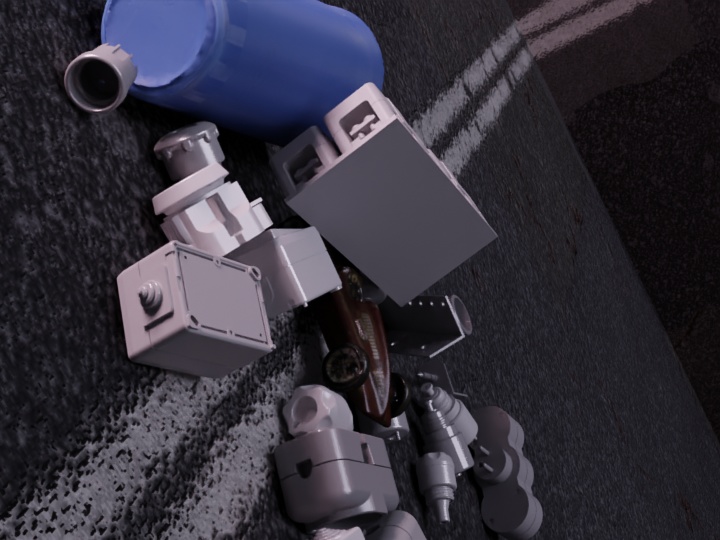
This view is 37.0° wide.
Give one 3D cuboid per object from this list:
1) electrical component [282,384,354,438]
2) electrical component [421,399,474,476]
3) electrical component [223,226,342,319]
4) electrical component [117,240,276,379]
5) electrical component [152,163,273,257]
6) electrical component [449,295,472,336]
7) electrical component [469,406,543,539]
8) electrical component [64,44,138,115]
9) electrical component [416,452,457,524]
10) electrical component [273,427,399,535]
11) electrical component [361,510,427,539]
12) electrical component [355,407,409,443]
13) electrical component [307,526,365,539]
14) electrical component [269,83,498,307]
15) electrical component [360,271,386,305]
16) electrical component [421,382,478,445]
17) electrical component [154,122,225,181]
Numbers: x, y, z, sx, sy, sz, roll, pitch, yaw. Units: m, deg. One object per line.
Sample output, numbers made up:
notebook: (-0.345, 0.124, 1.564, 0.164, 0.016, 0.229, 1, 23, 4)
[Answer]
electrical component: (-0.026, 0.112, 0.804, 0.062, 0.043, 0.043, 36, 36, -56)
electrical component: (0.077, 0.160, 1.008, 0.078, 0.040, 0.040, 68, 21, 6)
electrical component: (-0.061, 0.002, 0.814, 0.061, 0.062, 0.096, 65, 21, -1)
electrical component: (-0.110, 0.027, 0.677, 0.096, 0.061, 0.061, 21, 48, -51)
electrical component: (-0.107, -0.037, 0.743, 0.078, 0.058, 0.057, -34, 98, -33)
electrical component: (0.082, 0.056, 1.111, 0.045, 0.055, 0.045, 51, 25, -35)
electrical component: (0.140, 0.201, 1.098, 0.074, 0.052, 0.138, 41, 31, -48)
electrical component: (-0.172, -0.130, 0.722, 0.040, 0.040, 0.046, 58, 17, -20)
electrical component: (0.070, 0.196, 0.960, 0.035, 0.035, 0.061, 39, 36, -50)
electrical component: (-0.015, 0.153, 0.771, 0.095, 0.054, 0.059, 28, 42, -59)
electrical component: (0.028, 0.234, 0.786, 0.095, 0.054, 0.059, 63, 21, -8)
electrical component: (0.015, 0.112, 0.909, 0.040, 0.040, 0.078, 31, 39, -57)
electrical component: (-0.019, 0.221, 0.694, 0.099, 0.048, 0.100, 68, 21, 6)
electrical component: (0.021, -0.060, 0.890, 0.186, 0.105, 0.060, 42, 15, -48)
electrical component: (0.000, 0.000, 0.996, 0.040, 0.040, 0.078, 40, 32, -49)
electrical component: (0.083, 0.140, 1.043, 0.078, 0.040, 0.040, 55, 23, -27)
electrical component: (-0.118, -0.074, 0.785, 0.048, 0.048, 0.062, -57, 128, -66)
